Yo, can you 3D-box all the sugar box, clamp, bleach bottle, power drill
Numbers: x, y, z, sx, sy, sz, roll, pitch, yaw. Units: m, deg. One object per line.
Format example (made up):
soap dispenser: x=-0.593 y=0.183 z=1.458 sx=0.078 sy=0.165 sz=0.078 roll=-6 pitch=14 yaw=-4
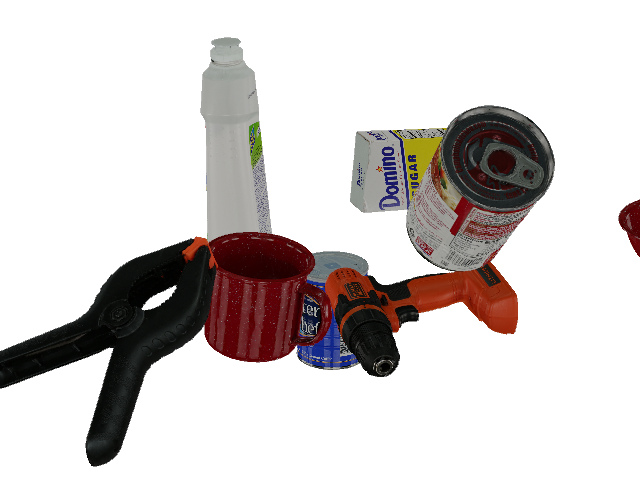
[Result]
sugar box: x=0.127 y=-0.087 z=1.289 sx=0.176 sy=0.093 sz=0.048 roll=-7 pitch=26 yaw=-22
clamp: x=-0.139 y=0.060 z=0.707 sx=0.120 sy=0.171 sz=0.039 roll=22 pitch=-36 yaw=21
bleach bottle: x=-0.085 y=-0.079 z=1.068 sx=0.068 sy=0.251 sz=0.102 roll=0 pitch=27 yaw=4
power drill: x=0.109 y=0.075 z=1.129 sx=0.187 sy=0.057 sz=0.184 roll=-6 pitch=28 yaw=-11

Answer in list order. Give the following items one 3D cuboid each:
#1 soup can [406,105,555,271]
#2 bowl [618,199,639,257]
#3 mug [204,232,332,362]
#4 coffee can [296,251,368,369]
soup can: x=0.096 y=-0.028 z=0.660 sx=0.068 sy=0.068 sz=0.102 roll=0 pitch=-23 yaw=-8
bowl: x=0.396 y=0.003 z=1.125 sx=0.162 sy=0.055 sz=0.162 roll=-3 pitch=23 yaw=1
mug: x=-0.044 y=0.052 z=0.893 sx=0.117 sy=0.081 sz=0.093 roll=17 pitch=26 yaw=20
coffee can: x=0.016 y=0.099 z=1.522 sx=0.103 sy=0.140 sz=0.103 roll=0 pitch=21 yaw=0
